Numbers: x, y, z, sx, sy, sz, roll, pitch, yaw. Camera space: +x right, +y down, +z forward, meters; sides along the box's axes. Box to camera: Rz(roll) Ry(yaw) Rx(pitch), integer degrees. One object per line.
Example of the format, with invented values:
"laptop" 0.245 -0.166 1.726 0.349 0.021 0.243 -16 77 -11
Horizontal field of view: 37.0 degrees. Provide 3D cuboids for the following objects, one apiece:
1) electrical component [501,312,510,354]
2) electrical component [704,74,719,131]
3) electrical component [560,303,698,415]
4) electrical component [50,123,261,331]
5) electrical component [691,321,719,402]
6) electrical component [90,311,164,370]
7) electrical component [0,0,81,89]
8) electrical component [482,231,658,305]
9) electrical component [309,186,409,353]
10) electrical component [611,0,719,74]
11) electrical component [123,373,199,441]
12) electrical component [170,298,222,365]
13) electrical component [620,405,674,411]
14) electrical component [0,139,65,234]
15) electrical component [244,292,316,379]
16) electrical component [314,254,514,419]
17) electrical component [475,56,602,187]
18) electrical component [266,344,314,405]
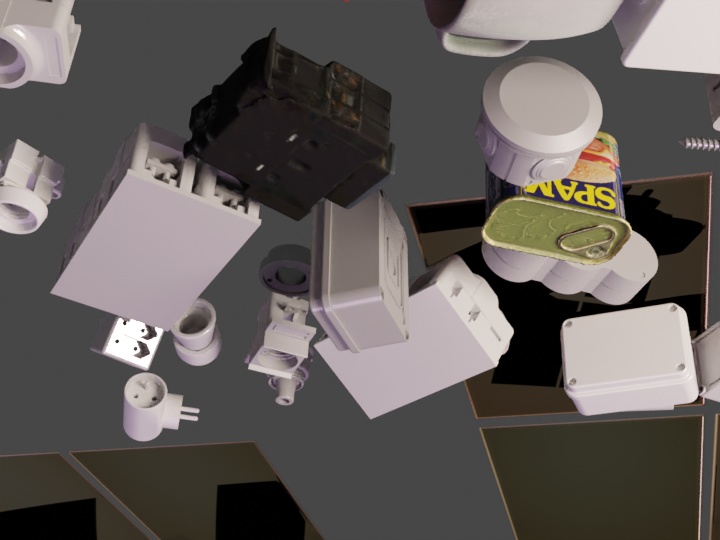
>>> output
"electrical component" 0.099 0.061 0.992 0.065 0.044 0.044 -14 142 32
"electrical component" 0.269 -0.127 0.690 0.050 0.055 0.089 13 144 -13
"electrical component" 0.242 0.080 0.972 0.113 0.078 0.057 -10 146 19
"electrical component" -0.164 -0.032 0.865 0.105 0.060 0.186 21 142 -23
"electrical component" 0.349 0.082 0.977 0.061 0.061 0.096 17 143 -17
"electrical component" -0.217 0.051 0.993 0.047 0.065 0.077 26 168 -29
"electrical component" -0.233 -0.156 0.697 0.089 0.055 0.050 7 145 -4
"electrical component" 0.174 -0.021 0.855 0.138 0.052 0.073 13 144 -12
"electrical component" 0.000 0.000 0.850 0.057 0.113 0.078 -11 143 16
"electrical component" 0.206 -0.165 0.635 0.100 0.048 0.099 1 147 -18
"electrical component" -0.211 0.148 1.142 0.079 0.044 0.077 9 145 -7
"electrical component" -0.154 0.059 1.008 0.045 0.045 0.055 2 146 3
"electrical component" 0.263 0.116 1.051 0.081 0.043 0.043 -3 145 11
"electrical component" -0.264 -0.062 0.836 0.048 0.055 0.066 -26 135 36
"electrical component" -0.072 0.058 0.983 0.042 0.063 0.081 17 143 -17
"electrical component" 0.048 0.059 0.953 0.150 0.061 0.089 -29 103 38
"electrical component" 0.118 -0.100 0.725 0.080 0.080 0.051 6 150 -3
"electrical component" -0.071 0.100 1.044 0.048 0.062 0.048 3 145 2
